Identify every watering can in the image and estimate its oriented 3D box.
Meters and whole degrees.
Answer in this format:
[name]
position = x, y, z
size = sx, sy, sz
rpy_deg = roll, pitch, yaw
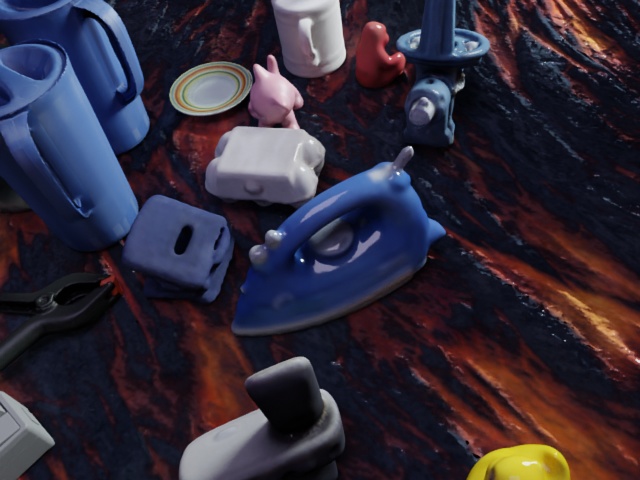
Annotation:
[watering can]
position = -0.024, -0.356, 0.856
size = 0.101, 0.194, 0.172
rpy_deg = -22, 52, -8

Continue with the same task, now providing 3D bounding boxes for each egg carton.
[egg carton]
position = -0.071, -0.092, 0.739
size = 0.150, 0.069, 0.107
rpy_deg = 5, 54, 13

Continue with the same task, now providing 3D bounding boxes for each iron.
[iron]
position = 0.006, 0.002, 0.609
size = 0.258, 0.142, 0.118
rpy_deg = -30, 54, -14

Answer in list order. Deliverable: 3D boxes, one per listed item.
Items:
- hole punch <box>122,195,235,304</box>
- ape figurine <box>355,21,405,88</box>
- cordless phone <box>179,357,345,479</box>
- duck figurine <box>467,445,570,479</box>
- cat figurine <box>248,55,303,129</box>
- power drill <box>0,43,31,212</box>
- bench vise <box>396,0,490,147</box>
[hole punch]
position = -0.159, 0.008, 0.663
size = 0.101, 0.091, 0.108
rpy_deg = 3, 53, 12
[ape figurine]
position = 0.083, -0.278, 0.843
size = 0.076, 0.092, 0.077
rpy_deg = -34, 55, -17
[cordless phone]
position = -0.057, 0.154, 0.474
size = 0.147, 0.185, 0.094
rpy_deg = -23, 53, -9
[duck figurine]
position = 0.161, 0.201, 0.466
size = 0.105, 0.086, 0.077
rpy_deg = -30, 54, -14
[cat figurine]
position = -0.065, -0.202, 0.792
size = 0.067, 0.118, 0.127
rpy_deg = -5, 52, 5
[power drill]
position = -0.438, -0.137, 0.744
size = 0.075, 0.209, 0.229
rpy_deg = 2, 53, 11
[bench vise]
position = 0.159, -0.240, 0.720
size = 0.121, 0.220, 0.207
rpy_deg = -5, 52, 6
